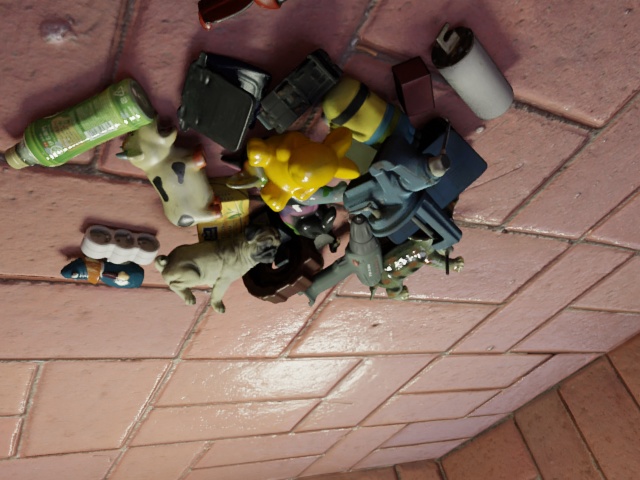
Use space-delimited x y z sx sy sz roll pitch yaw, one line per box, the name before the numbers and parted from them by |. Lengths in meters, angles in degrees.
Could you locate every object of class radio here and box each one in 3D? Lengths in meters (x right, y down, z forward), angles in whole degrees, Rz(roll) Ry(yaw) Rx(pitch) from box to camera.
radio | 0.187 -0.112 1.020 0.229 0.073 0.131 -43 121 13

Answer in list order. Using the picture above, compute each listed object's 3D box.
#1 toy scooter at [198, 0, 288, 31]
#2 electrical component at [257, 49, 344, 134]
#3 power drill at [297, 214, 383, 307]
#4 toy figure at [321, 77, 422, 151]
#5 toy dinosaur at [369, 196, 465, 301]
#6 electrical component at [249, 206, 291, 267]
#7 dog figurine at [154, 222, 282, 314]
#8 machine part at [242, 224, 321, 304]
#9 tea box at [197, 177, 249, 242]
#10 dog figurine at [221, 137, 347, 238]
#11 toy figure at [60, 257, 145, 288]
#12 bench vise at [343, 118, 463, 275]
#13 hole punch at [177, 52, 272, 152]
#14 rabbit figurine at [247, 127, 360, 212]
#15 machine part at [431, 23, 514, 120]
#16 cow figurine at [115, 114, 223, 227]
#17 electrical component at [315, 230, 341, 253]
toy scooter | -0.126 -0.333 0.666 0.135 0.075 0.183 -31 147 20
electrical component | -0.033 -0.221 0.809 0.134 0.115 0.058 -39 101 19
power drill | 0.036 0.049 1.155 0.207 0.086 0.231 -32 144 2
toy figure | 0.087 -0.202 0.891 0.180 0.082 0.089 25 120 -11
toy dinosaur | 0.189 0.044 1.269 0.192 0.131 0.405 25 132 -28
electrical component | -0.100 -0.005 1.068 0.075 0.119 0.047 -29 143 18
dog figurine | -0.184 0.020 0.985 0.172 0.121 0.190 23 115 -44
machine part | -0.082 0.042 1.099 0.179 0.179 0.056 -29 144 15
tea box | -0.188 -0.039 1.029 0.098 0.068 0.169 -9 144 -13
dog figurine | -0.074 -0.093 0.975 0.219 0.109 0.191 6 133 -23
toy figure | -0.431 0.063 1.066 0.154 0.058 0.064 14 148 -38
bench vise | 0.160 -0.060 0.888 0.240 0.129 0.224 42 135 -21
hole punch | -0.142 -0.215 0.814 0.116 0.092 0.142 31 135 0
rabbit figurine | -0.018 -0.110 0.825 0.162 0.173 0.121 -13 100 -15
machine part | 0.259 -0.274 0.902 0.079 0.079 0.243 -36 141 24
cow figurine | -0.243 -0.110 0.870 0.127 0.086 0.194 -19 118 -6
electrical component | -0.002 -0.003 1.176 0.078 0.045 0.102 -32 142 17
